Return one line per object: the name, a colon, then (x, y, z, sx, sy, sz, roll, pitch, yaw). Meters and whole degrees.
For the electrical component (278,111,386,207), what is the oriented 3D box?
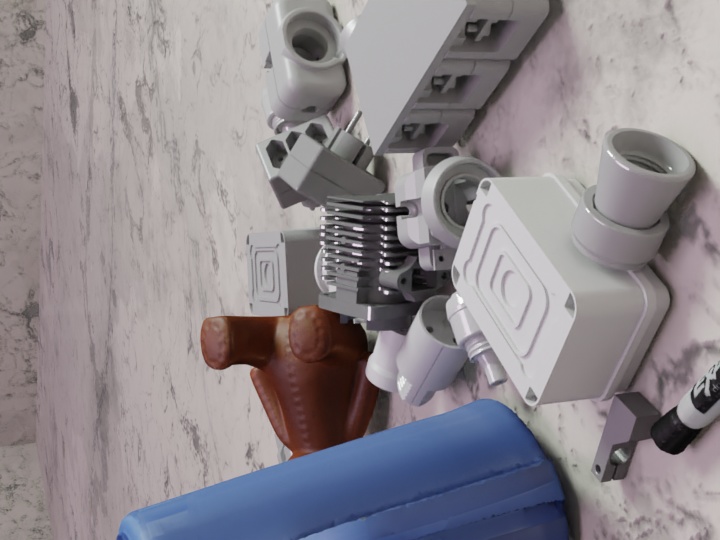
electrical component: (-0.012, -0.086, 0.831, 0.076, 0.066, 0.047, -58, 30, 6)

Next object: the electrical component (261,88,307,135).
electrical component: (-0.063, -0.136, 0.960, 0.043, 0.043, 0.062, 122, 137, -54)

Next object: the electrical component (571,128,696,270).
electrical component: (0.130, -0.034, 0.518, 0.045, 0.045, 0.055, -118, 33, -45)

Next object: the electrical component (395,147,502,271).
electrical component: (0.058, -0.040, 0.673, 0.057, 0.058, 0.078, 171, 95, -70)

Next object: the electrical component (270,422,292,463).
electrical component: (-0.047, 0.144, 0.946, 0.078, 0.058, 0.057, 127, 131, -57)

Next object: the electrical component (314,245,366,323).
electrical component: (0.000, 0.000, 0.815, 0.057, 0.058, 0.078, -178, 84, -64)

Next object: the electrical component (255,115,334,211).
electrical component: (-0.041, -0.078, 0.901, 0.076, 0.066, 0.047, 68, 179, -50)

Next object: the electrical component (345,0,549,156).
electrical component: (0.052, -0.148, 0.664, 0.150, 0.062, 0.089, 125, 136, -56)

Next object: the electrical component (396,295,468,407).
electrical component: (0.048, 0.058, 0.726, 0.081, 0.043, 0.043, 113, 145, -47)

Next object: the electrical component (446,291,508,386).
electrical component: (0.077, 0.042, 0.668, 0.035, 0.035, 0.061, 125, 133, -56)

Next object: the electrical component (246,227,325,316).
electrical component: (-0.056, 0.002, 0.946, 0.113, 0.057, 0.078, -179, 86, -67)

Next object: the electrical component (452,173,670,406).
electrical component: (0.103, 0.008, 0.571, 0.113, 0.057, 0.078, -118, 33, -44)

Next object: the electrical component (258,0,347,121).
electrical component: (-0.048, -0.181, 0.904, 0.059, 0.054, 0.095, 137, 126, -62)

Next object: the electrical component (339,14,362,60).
electrical component: (0.017, -0.149, 0.776, 0.065, 0.044, 0.044, 64, 149, 33)

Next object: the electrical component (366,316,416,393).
electrical component: (0.028, 0.059, 0.780, 0.040, 0.040, 0.046, -127, 45, -53)
